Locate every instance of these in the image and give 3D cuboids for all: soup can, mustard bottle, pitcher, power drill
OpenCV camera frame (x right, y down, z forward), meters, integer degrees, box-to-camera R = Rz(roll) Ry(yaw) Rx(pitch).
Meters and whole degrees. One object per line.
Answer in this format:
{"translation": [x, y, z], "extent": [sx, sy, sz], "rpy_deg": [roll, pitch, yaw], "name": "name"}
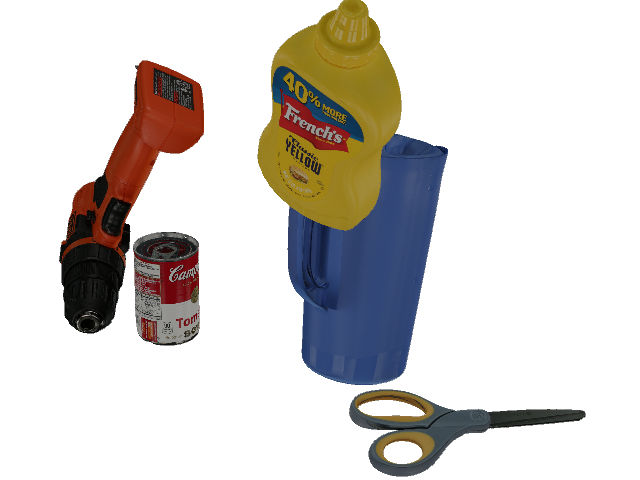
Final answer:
{"translation": [-0.161, 0.051, 1.121], "extent": [0.068, 0.102, 0.068], "rpy_deg": [2, 24, -1], "name": "soup can"}
{"translation": [0.008, -0.091, 0.733], "extent": [0.058, 0.096, 0.192], "rpy_deg": [-41, -18, -29], "name": "mustard bottle"}
{"translation": [0.037, 0.016, 1.051], "extent": [0.149, 0.243, 0.145], "rpy_deg": [5, 16, -3], "name": "pitcher"}
{"translation": [-0.159, -0.038, 0.866], "extent": [0.057, 0.188, 0.184], "rpy_deg": [22, 29, -24], "name": "power drill"}

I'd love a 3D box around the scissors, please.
{"translation": [0.123, 0.163, 0.883], "extent": [0.202, 0.016, 0.096], "rpy_deg": [8, 38, 2], "name": "scissors"}
